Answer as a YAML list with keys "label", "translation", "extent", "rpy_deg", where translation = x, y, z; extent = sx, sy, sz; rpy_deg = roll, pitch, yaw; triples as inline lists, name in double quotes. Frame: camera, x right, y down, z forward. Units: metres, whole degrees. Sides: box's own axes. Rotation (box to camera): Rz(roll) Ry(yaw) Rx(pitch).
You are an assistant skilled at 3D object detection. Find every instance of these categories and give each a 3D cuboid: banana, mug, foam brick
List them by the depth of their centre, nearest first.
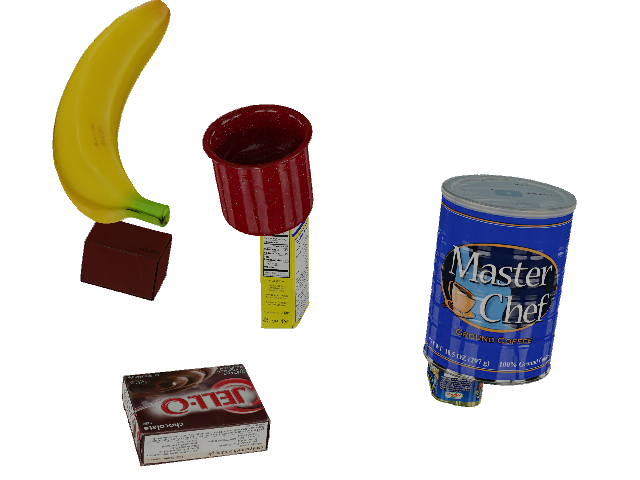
- label: "banana"
  translation: [-0.125, -0.076, 0.645]
  extent: [0.069, 0.198, 0.037]
  rpy_deg: [-1, -40, -7]
- label: "mug"
  translation: [-0.053, -0.065, 0.927]
  extent: [0.093, 0.081, 0.117]
  rpy_deg: [-14, 41, -8]
- label: "foam brick"
  translation: [-0.194, 0.018, 1.068]
  extent: [0.078, 0.051, 0.053]
  rpy_deg: [16, 33, 1]

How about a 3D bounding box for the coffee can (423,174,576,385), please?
- label: "coffee can"
  translation: [0.139, 0.028, 0.837]
  extent: [0.103, 0.140, 0.103]
  rpy_deg: [4, 17, -1]

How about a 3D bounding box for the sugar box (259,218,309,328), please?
- label: "sugar box"
  translation: [-0.041, 0.004, 1.216]
  extent: [0.048, 0.176, 0.093]
  rpy_deg: [1, 17, 10]

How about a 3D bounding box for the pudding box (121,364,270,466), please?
- label: "pudding box"
  translation: [-0.108, 0.149, 0.920]
  extent: [0.113, 0.039, 0.090]
  rpy_deg: [-6, 26, -18]

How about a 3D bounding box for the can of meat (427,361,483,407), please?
- label: "can of meat"
  translation: [0.146, 0.118, 1.130]
  extent: [0.057, 0.084, 0.102]
  rpy_deg: [6, 14, 0]
